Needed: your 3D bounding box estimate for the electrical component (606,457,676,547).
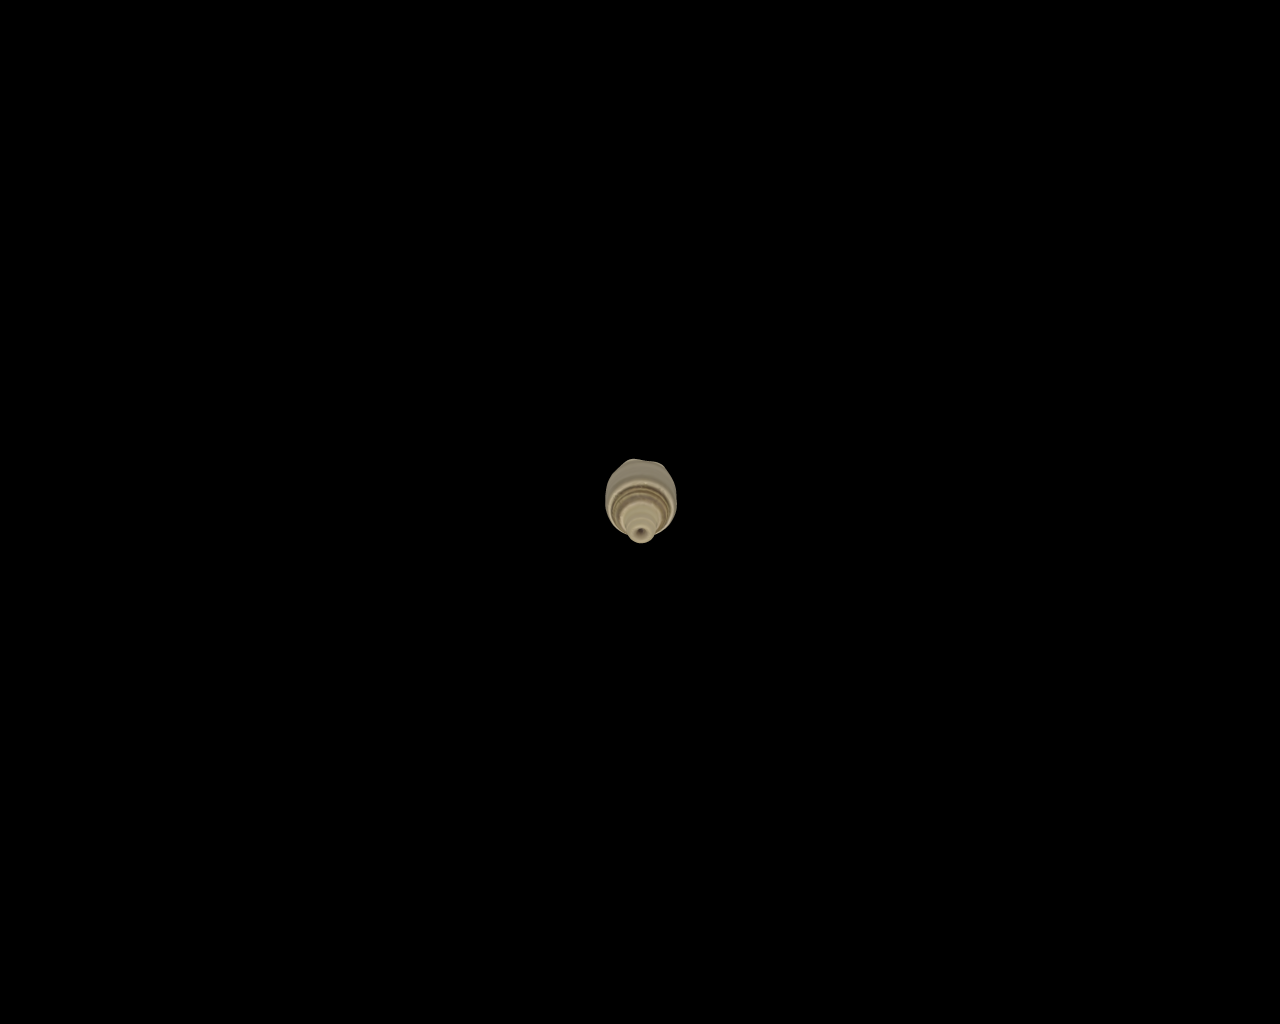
[{"bbox_3d":[0.001,-0.003,0.650,0.043,0.043,0.062,0,31,0],"label":"electrical component"}]
